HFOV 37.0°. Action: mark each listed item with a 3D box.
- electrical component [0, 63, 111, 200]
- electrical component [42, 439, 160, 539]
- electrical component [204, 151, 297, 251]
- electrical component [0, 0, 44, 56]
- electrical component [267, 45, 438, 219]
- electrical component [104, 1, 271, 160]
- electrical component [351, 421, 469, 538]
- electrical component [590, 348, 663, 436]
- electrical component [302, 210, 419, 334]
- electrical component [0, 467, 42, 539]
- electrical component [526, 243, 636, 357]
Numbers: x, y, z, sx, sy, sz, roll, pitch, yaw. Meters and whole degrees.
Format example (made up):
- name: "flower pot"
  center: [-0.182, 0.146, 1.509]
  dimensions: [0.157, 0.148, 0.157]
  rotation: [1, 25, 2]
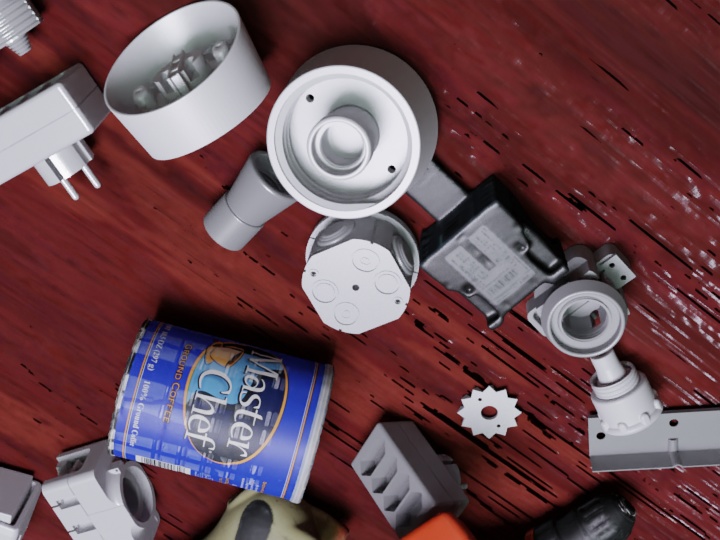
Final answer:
- name: "electrical component"
  center: [-0.204, -0.082, 0.721]
  dimensions: [0.083, 0.047, 0.075]
  rotation: [-25, 113, 17]
- name: "electrical component"
  center: [-0.201, 0.186, 0.859]
  dimensions: [0.056, 0.050, 0.089]
  rotation: [-18, 115, 14]
- name: "electrical component"
  center: [-0.076, -0.044, 0.734]
  dimensions: [0.044, 0.044, 0.065]
  rotation: [39, 119, -15]
- name: "electrical component"
  center: [-0.236, -0.172, 0.679]
  dimensions: [0.043, 0.043, 0.081]
  rotation: [-26, 113, 17]
- name: "electrical component"
  center: [-0.008, -0.085, 0.686]
  dimensions: [0.108, 0.060, 0.108]
  rotation: [4, 111, 10]
- name: "electrical component"
  center: [-0.107, -0.117, 0.669]
  dimensions: [0.099, 0.099, 0.064]
  rotation: [-24, 119, 16]
- name: "electrical component"
  center: [0.050, 0.159, 0.816]
  dimensions: [0.076, 0.083, 0.047]
  rotation: [4, 126, -42]
- name: "electrical component"
  center: [0.187, 0.085, 0.778]
  dimensions: [0.048, 0.048, 0.062]
  rotation: [-24, 107, 16]
- name: "electrical component"
  center: [0.000, 0.000, 0.743]
  dimensions: [0.080, 0.051, 0.080]
  rotation: [3, 119, 6]
- name: "electrical component"
  center: [-0.314, 0.189, 0.863]
  dimensions: [0.096, 0.061, 0.061]
  rotation: [23, 117, -7]
- name: "electrical component"
  center: [0.153, 0.023, 0.741]
  dimensions: [0.078, 0.057, 0.058]
  rotation: [-39, 108, 21]
